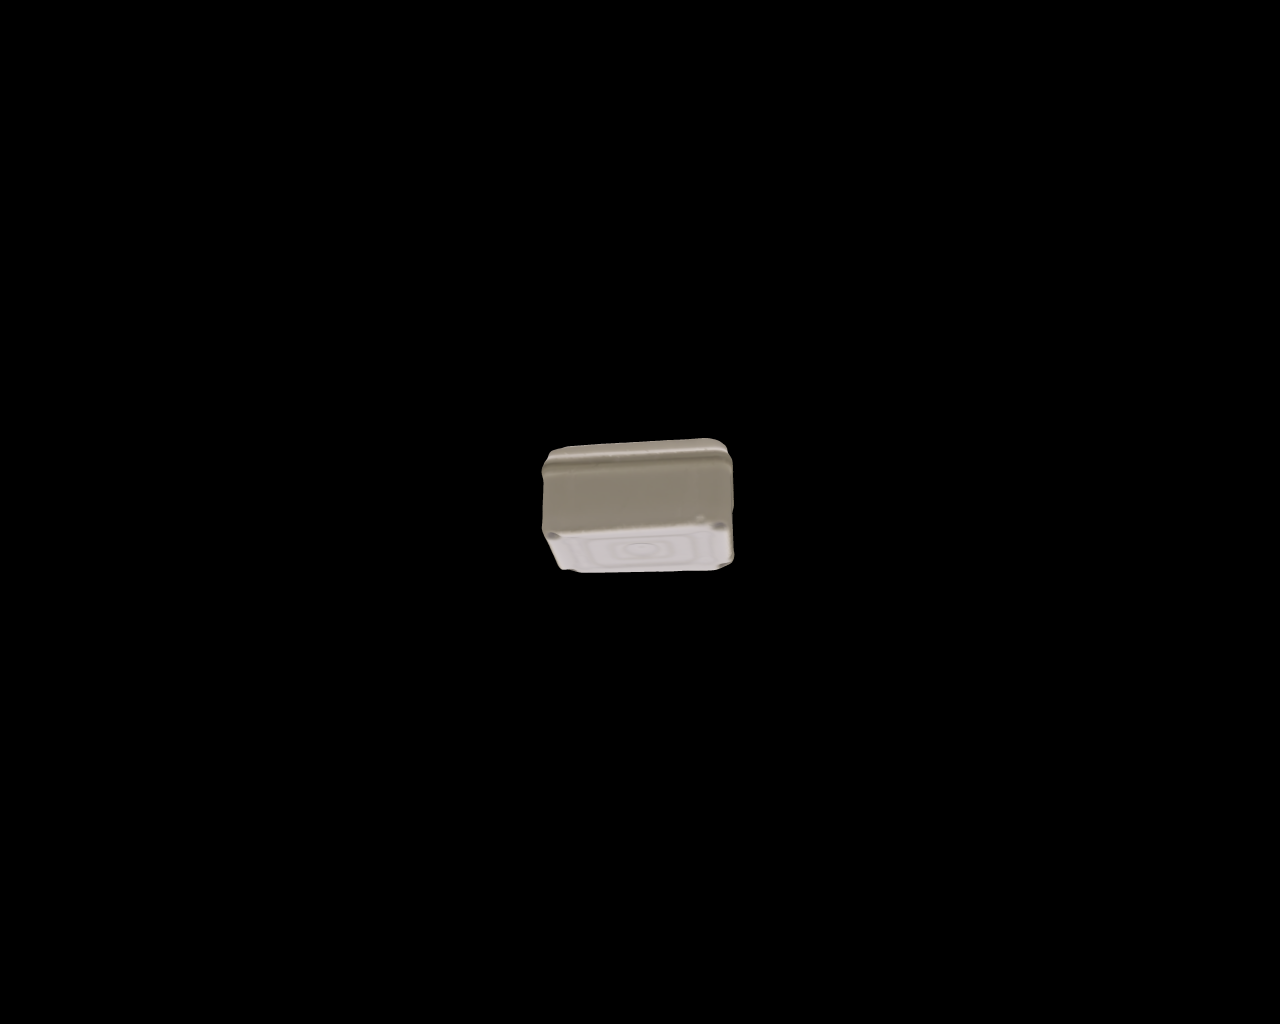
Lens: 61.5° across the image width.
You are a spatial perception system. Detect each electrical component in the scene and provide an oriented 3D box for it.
[{"bbox_3d":[0.001,-0.003,0.650,0.113,0.057,0.078,-2,-23,5],"label":"electrical component"}]
